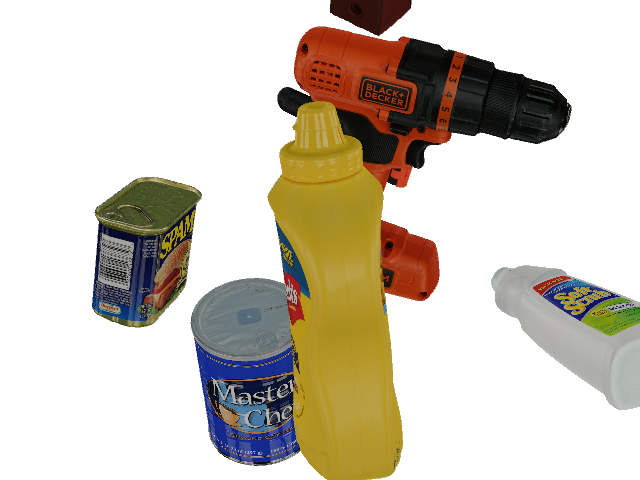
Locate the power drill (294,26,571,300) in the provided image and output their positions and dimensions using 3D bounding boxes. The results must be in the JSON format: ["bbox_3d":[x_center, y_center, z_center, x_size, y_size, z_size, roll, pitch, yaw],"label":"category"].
[{"bbox_3d":[0.064,-0.049,0.745,0.184,0.188,0.057,16,36,9],"label":"power drill"}]

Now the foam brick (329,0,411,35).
[{"bbox_3d":[0.044,-0.219,0.876,0.053,0.078,0.051,29,55,20],"label":"foam brick"}]

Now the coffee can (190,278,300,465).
[{"bbox_3d":[-0.059,0.120,0.973,0.103,0.140,0.103,-2,38,2],"label":"coffee can"}]

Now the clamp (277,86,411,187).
[{"bbox_3d":[0.032,-0.113,1.077,0.120,0.039,0.171,-10,40,-18],"label":"clamp"}]

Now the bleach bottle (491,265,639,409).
[{"bbox_3d":[0.238,0.076,1.023,0.102,0.068,0.251,-15,21,-21],"label":"bleach bottle"}]

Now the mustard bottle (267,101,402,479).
[{"bbox_3d":[0.007,0.023,0.554,0.058,0.192,0.096,-7,23,-5],"label":"mustard bottle"}]

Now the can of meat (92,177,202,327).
[{"bbox_3d":[-0.135,0.008,0.825,0.057,0.084,0.102,15,24,9],"label":"can of meat"}]
